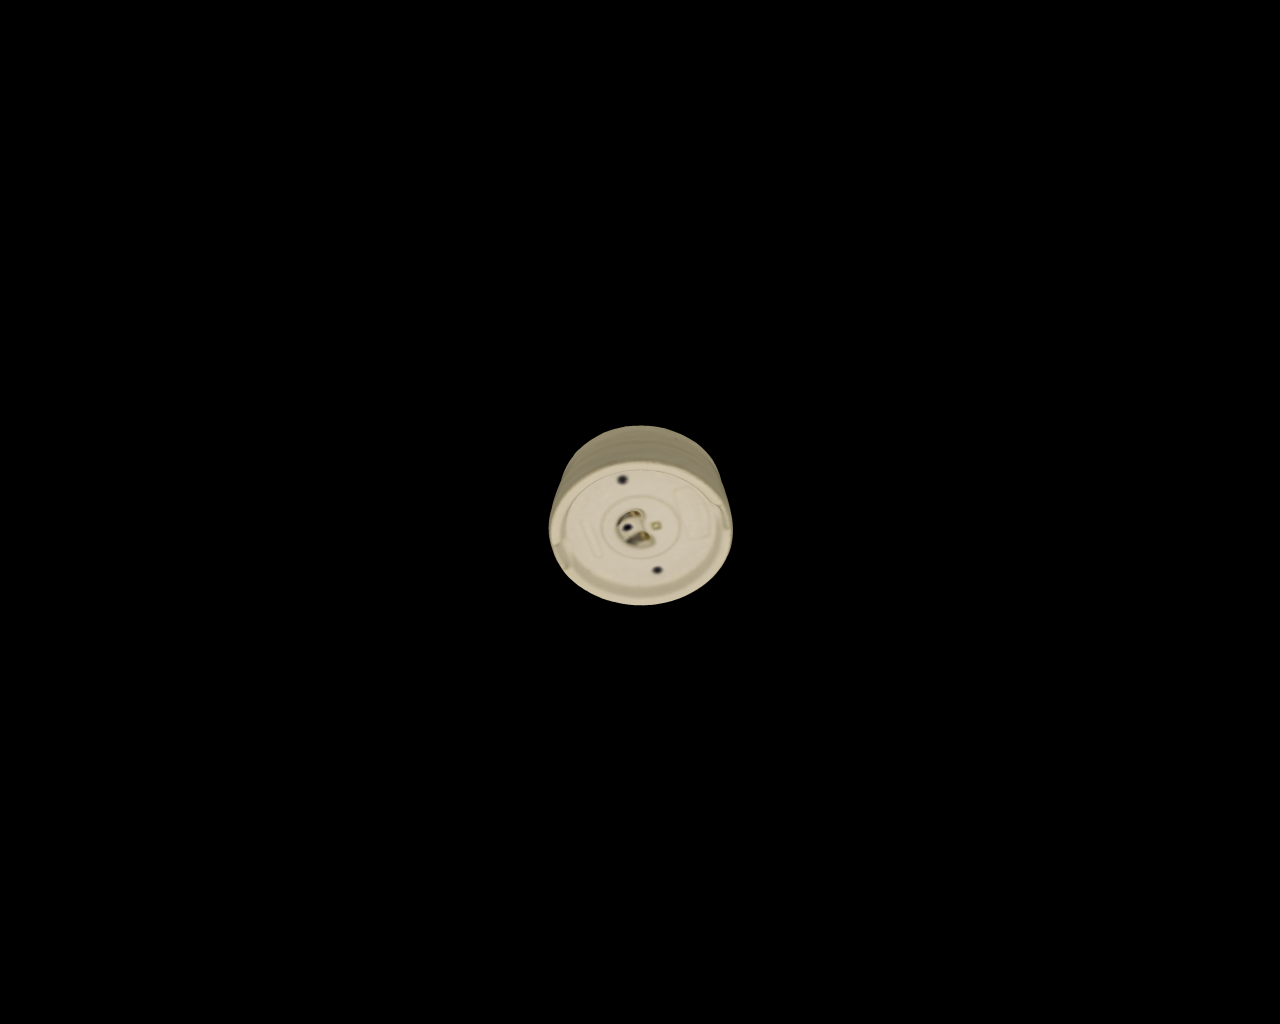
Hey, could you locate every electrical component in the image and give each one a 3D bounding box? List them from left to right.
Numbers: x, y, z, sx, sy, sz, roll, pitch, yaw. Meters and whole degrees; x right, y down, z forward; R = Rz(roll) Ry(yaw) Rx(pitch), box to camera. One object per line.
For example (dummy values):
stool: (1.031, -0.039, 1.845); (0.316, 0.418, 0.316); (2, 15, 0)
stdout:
electrical component: (0.001, -0.003, 0.650); (0.108, 0.108, 0.060); (0, 36, 0)
